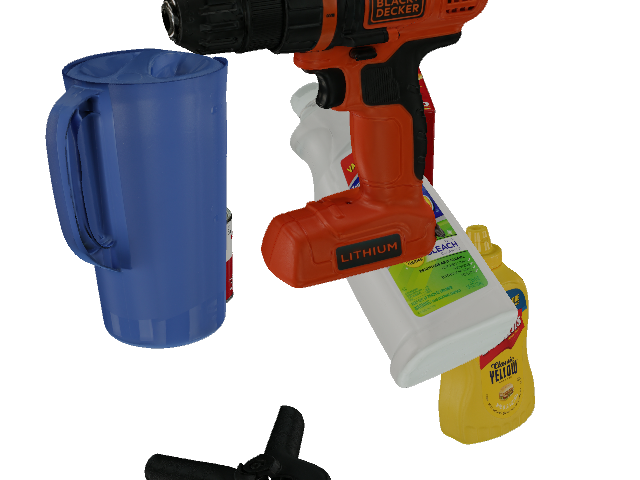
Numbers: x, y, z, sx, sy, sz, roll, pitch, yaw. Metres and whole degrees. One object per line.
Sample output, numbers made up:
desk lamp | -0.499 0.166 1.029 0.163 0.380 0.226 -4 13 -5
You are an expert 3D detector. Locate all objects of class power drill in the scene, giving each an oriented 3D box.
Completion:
power drill | 0.005 -0.068 0.591 0.184 0.188 0.057 -12 34 -22

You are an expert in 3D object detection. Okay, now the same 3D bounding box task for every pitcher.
pitcher | -0.146 -0.033 0.896 0.149 0.243 0.145 -6 22 -11

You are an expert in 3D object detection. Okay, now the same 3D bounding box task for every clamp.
clamp | -0.051 0.164 0.707 0.120 0.039 0.172 -21 17 -10

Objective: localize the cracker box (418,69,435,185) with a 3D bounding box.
cracker box | 0.082 -0.095 1.178 0.072 0.164 0.213 -1 23 1

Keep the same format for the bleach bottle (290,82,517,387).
bleach bottle | 0.041 -0.018 0.807 0.102 0.251 0.068 -20 -27 -23

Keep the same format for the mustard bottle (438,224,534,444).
mustard bottle | 0.145 0.079 0.951 0.096 0.191 0.058 -18 21 -30

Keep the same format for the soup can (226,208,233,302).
soup can | -0.132 0.016 1.198 0.068 0.102 0.068 1 26 -1
